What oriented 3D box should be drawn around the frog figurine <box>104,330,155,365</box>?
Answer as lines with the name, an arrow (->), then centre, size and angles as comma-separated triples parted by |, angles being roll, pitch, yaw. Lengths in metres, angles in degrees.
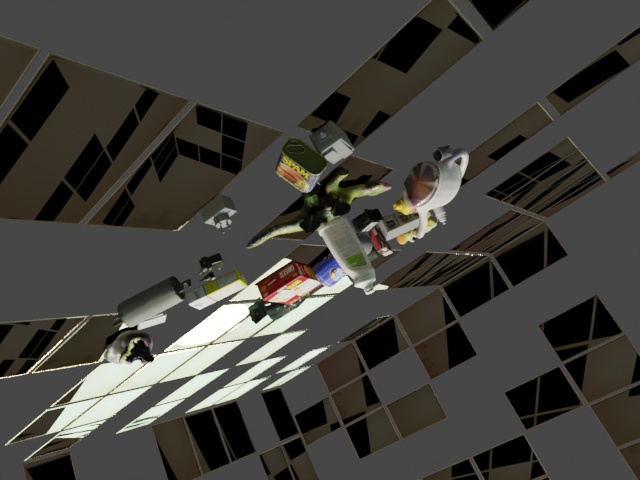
frog figurine -> -0.622, 0.342, 1.656 | 0.159, 0.122, 0.138 | 3, -167, 42

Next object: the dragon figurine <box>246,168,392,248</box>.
dragon figurine -> 0.004, -0.071, 1.406 | 0.410, 0.123, 0.241 | -27, 168, 3

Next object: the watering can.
watering can -> 0.341, -0.134, 1.599 | 0.225, 0.105, 0.341 | -5, 130, -45
